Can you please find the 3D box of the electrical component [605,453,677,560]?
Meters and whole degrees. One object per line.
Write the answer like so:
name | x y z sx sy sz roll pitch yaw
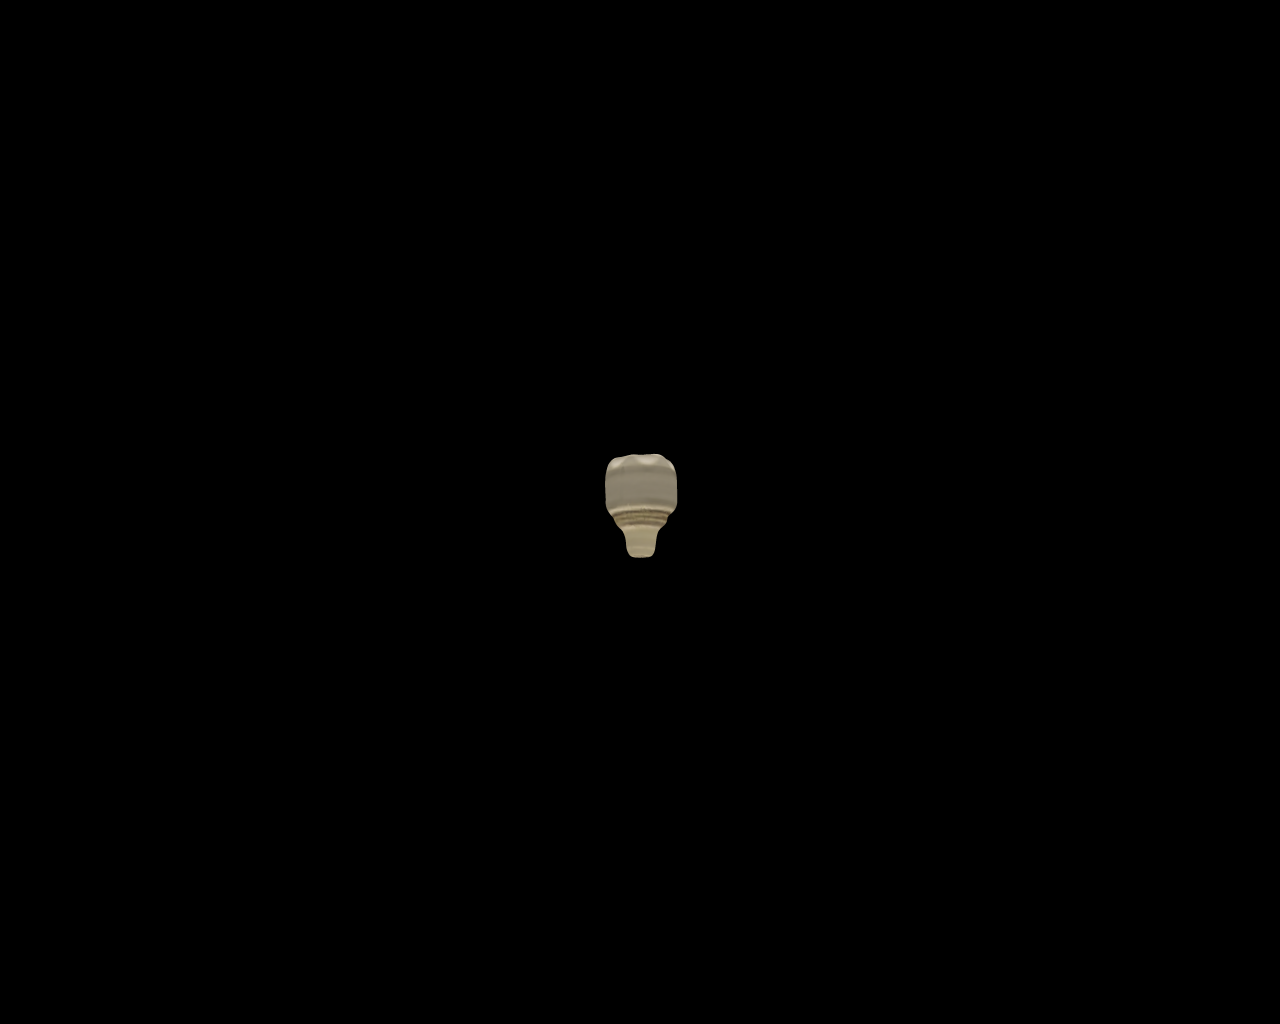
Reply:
electrical component | 0.001 -0.003 0.650 0.043 0.062 0.043 0 -10 0
